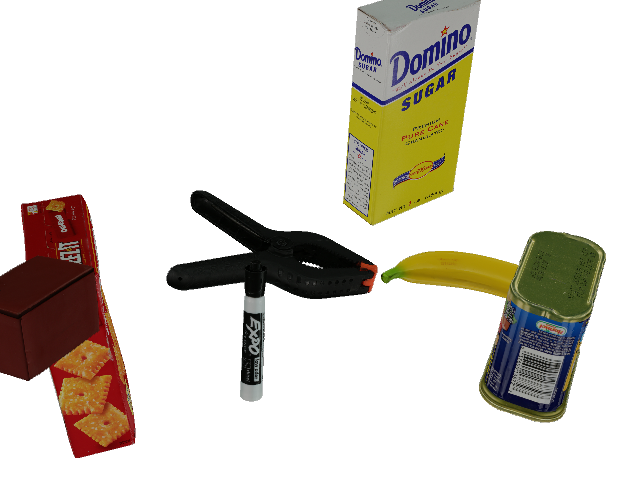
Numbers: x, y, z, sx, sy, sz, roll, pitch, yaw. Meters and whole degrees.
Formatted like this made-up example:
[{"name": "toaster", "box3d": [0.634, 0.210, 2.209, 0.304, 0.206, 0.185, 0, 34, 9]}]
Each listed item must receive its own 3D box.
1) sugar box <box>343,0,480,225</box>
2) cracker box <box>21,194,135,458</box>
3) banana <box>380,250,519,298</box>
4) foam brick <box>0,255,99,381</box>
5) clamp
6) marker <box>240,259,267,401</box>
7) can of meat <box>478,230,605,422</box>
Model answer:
[{"name": "sugar box", "box3d": [0.070, -0.105, 0.835, 0.093, 0.176, 0.048, -24, 47, -30]}, {"name": "cracker box", "box3d": [-0.246, 0.085, 1.085, 0.072, 0.214, 0.164, -12, 33, -11]}, {"name": "banana", "box3d": [0.165, 0.043, 1.106, 0.198, 0.037, 0.069, 8, 39, 11]}, {"name": "foam brick", "box3d": [-0.198, 0.051, 0.739, 0.053, 0.051, 0.078, 11, 28, 27]}, {"name": "clamp", "box3d": [-0.049, 0.021, 1.065, 0.210, 0.036, 0.164, 17, 32, 1]}, {"name": "marker", "box3d": [-0.055, 0.074, 0.873, 0.020, 0.121, 0.020, 3, 19, -1]}, {"name": "can of meat", "box3d": [0.146, 0.052, 0.695, 0.057, 0.084, 0.102, 17, 34, 13]}]
